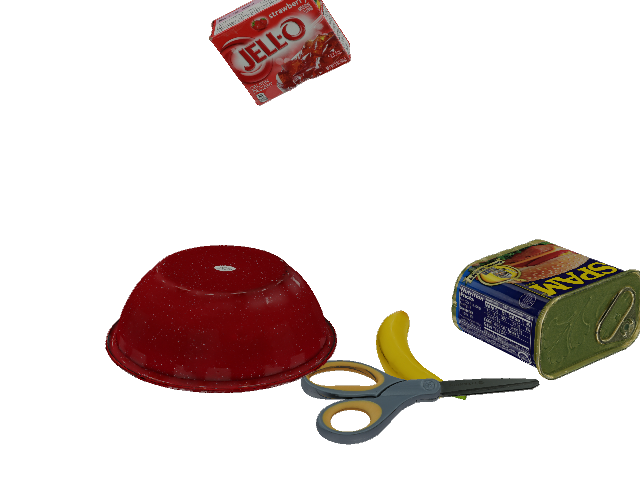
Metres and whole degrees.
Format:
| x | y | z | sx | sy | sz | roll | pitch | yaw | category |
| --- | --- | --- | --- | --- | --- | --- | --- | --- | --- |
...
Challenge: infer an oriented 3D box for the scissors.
| x | y | z | sx | sy | sz | roll | pitch | yaw | category |
| --- | --- | --- | --- | --- | --- | --- | --- | --- | --- |
| 0.081 | 0.137 | 0.887 | 0.202 | 0.016 | 0.096 | 7 | 38 | 5 | scissors |

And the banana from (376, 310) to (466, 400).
| x | y | z | sx | sy | sz | roll | pitch | yaw | category |
| --- | --- | --- | --- | --- | --- | --- | --- | --- | --- |
| 0.100 | 0.135 | 1.236 | 0.069 | 0.037 | 0.198 | 7 | 23 | -21 | banana |

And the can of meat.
| x | y | z | sx | sy | sz | roll | pitch | yaw | category |
| --- | --- | --- | --- | --- | --- | --- | --- | --- | --- |
| 0.150 | 0.042 | 0.711 | 0.101 | 0.057 | 0.084 | -16 | 25 | -33 | can of meat |

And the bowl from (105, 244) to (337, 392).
| x | y | z | sx | sy | sz | roll | pitch | yaw | category |
| --- | --- | --- | --- | --- | --- | --- | --- | --- | --- |
| -0.067 | 0.044 | 0.739 | 0.162 | 0.055 | 0.162 | 2 | 20 | -1 | bowl |

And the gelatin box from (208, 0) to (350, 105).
| x | y | z | sx | sy | sz | roll | pitch | yaw | category |
| --- | --- | --- | --- | --- | --- | --- | --- | --- | --- |
| -0.031 | -0.156 | 0.840 | 0.089 | 0.030 | 0.073 | -23 | -52 | 19 | gelatin box |
